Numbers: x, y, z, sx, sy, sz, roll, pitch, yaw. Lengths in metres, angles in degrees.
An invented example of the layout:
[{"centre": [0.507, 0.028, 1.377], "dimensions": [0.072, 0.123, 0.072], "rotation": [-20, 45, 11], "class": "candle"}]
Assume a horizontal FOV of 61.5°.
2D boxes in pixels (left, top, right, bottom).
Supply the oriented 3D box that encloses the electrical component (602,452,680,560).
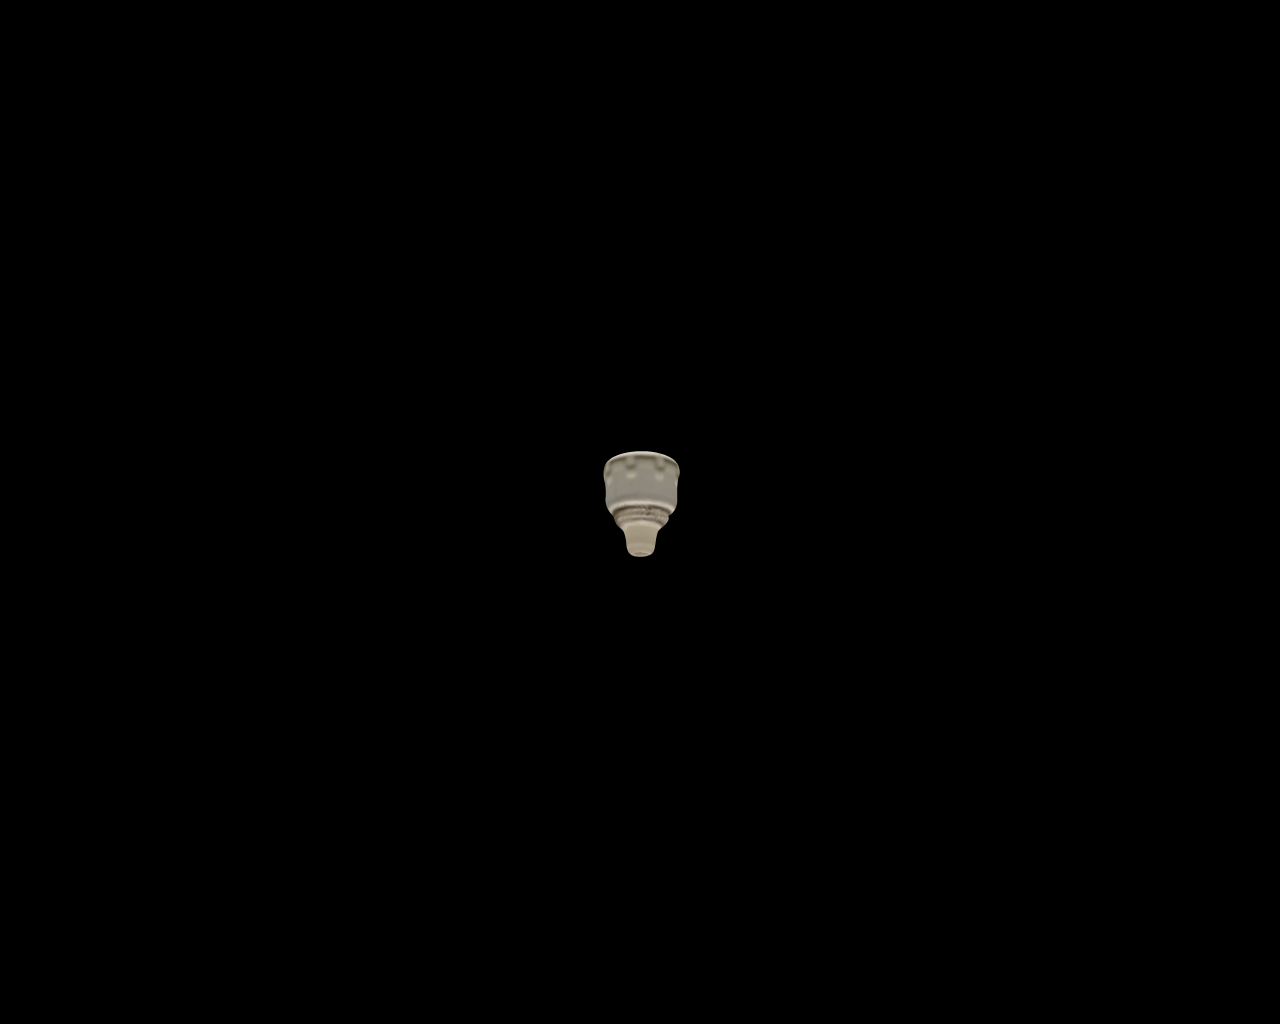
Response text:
[{"centre": [0.001, -0.003, 0.650], "dimensions": [0.048, 0.062, 0.048], "rotation": [0, -19, 0], "class": "electrical component"}]
